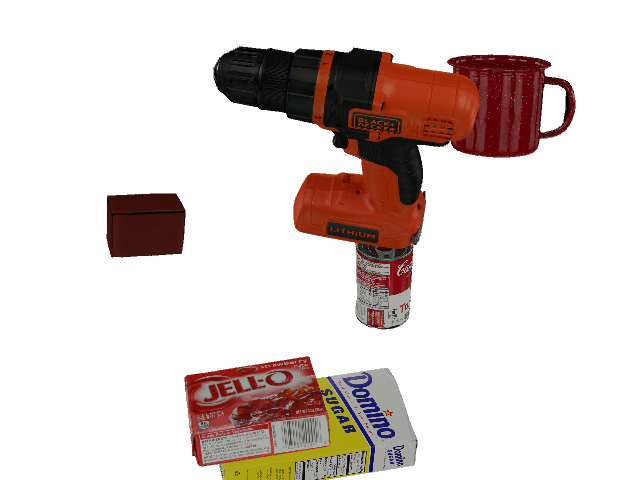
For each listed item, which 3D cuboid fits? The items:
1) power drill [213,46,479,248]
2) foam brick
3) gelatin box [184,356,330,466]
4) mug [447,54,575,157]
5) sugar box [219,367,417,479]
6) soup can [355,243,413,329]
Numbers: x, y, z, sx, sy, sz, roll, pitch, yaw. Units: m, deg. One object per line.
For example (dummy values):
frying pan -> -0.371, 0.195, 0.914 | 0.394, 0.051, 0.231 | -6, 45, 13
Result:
power drill -> 0.016, -0.068, 0.794 | 0.184, 0.057, 0.188 | 11, -28, 6
foam brick -> -0.187, -0.017, 1.138 | 0.078, 0.051, 0.053 | -3, 24, -16
gelatin box -> -0.043, 0.111, 0.707 | 0.089, 0.030, 0.073 | -7, 24, -7
mug -> 0.173, -0.123, 0.976 | 0.117, 0.081, 0.093 | 4, 18, 13
sugar box -> -0.009, 0.172, 0.975 | 0.176, 0.048, 0.093 | -10, 42, -10
soup can -> 0.075, 0.047, 1.272 | 0.068, 0.102, 0.068 | 0, 31, 0
